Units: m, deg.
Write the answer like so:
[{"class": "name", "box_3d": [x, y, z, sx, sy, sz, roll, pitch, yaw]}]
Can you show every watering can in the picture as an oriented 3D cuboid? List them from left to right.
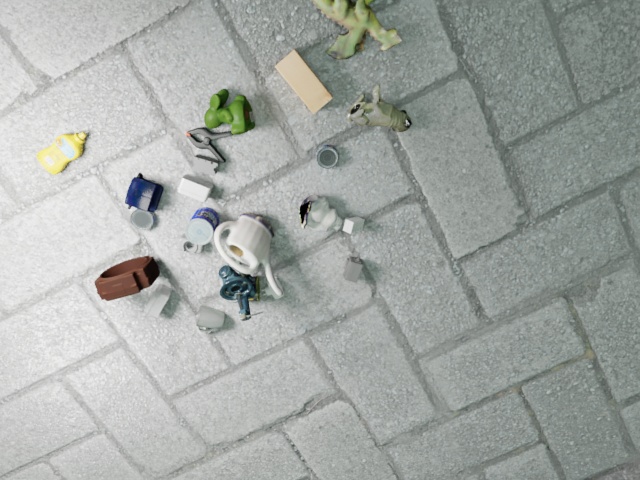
[{"class": "watering can", "box_3d": [-0.238, 0.039, 1.919, 0.344, 0.229, 0.103, 41, -38, -22]}]

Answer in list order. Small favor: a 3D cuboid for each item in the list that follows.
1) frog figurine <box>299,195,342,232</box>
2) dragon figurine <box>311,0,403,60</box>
[{"class": "frog figurine", "box_3d": [0.006, -0.098, 1.937, 0.159, 0.137, 0.123, 6, 7, -27]}, {"class": "dragon figurine", "box_3d": [0.079, -0.726, 1.726, 0.410, 0.238, 0.125, 7, 27, -3]}]
